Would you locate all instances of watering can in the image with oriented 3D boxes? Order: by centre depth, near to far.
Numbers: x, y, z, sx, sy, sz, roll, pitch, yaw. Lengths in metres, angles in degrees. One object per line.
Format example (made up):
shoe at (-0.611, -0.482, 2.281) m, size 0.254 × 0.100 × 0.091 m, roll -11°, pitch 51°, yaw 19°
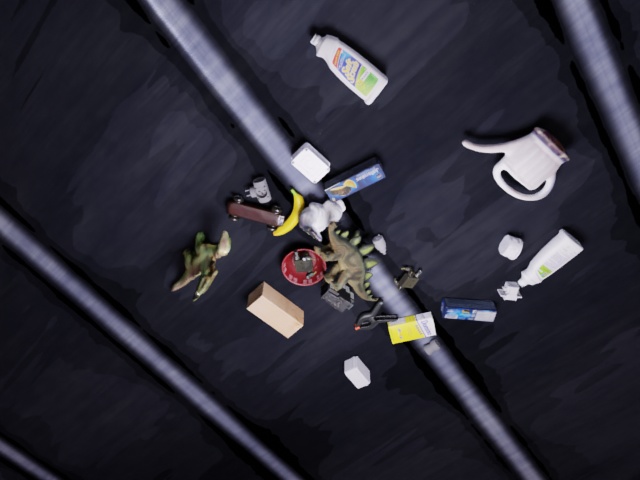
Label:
watering can at (0.639, -0.268, 1.642) m, size 0.345 × 0.106 × 0.221 m, roll 36°, pitch 113°, yaw -18°

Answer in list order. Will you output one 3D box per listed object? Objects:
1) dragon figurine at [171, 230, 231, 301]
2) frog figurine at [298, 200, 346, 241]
dragon figurine at (-0.418, 0.108, 1.778) m, size 0.121 × 0.248 × 0.405 m, roll 30°, pitch 113°, yaw -22°
frog figurine at (0.005, -0.088, 1.753) m, size 0.160 × 0.124 × 0.135 m, roll -56°, pitch 140°, yaw -9°
